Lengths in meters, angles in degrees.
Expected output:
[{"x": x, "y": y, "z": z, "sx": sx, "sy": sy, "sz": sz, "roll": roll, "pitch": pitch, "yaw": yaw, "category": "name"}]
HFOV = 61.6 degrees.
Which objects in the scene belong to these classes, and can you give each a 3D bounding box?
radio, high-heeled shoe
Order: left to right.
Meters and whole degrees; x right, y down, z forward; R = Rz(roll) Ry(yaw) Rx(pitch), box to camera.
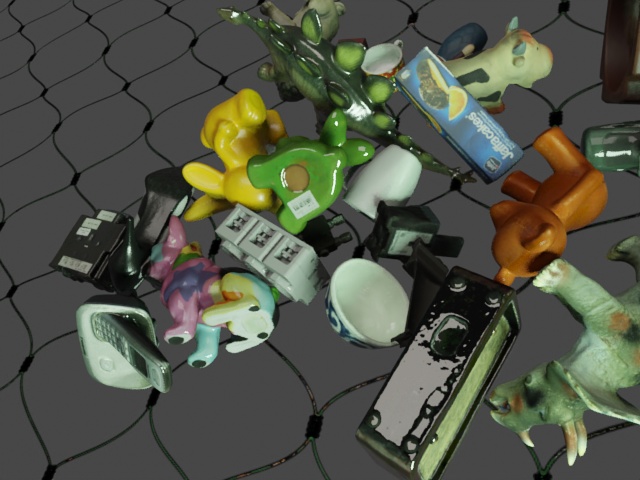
[{"x": -0.270, "y": -0.021, "z": 0.898, "sx": 0.086, "sy": 0.145, "sz": 0.249, "roll": 17, "pitch": 33, "yaw": 7, "category": "high-heeled shoe"}, {"x": 0.136, "y": 0.149, "z": 0.583, "sx": 0.073, "sy": 0.131, "sz": 0.229, "roll": 23, "pitch": 69, "yaw": 32, "category": "radio"}]

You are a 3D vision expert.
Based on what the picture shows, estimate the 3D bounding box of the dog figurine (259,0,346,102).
[{"x": -0.014, "y": -0.351, "z": 0.991, "sx": 0.172, "sy": 0.121, "sz": 0.190, "roll": -23, "pitch": 68, "yaw": 10, "category": "dog figurine"}]

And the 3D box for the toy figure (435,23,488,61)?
[{"x": 0.206, "y": -0.292, "z": 0.882, "sx": 0.154, "sy": 0.064, "sz": 0.058, "roll": -41, "pitch": 92, "yaw": -2, "category": "toy figure"}]

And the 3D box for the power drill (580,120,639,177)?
[{"x": 0.432, "y": -0.108, "z": 0.614, "sx": 0.232, "sy": 0.085, "sz": 0.207, "roll": -1, "pitch": 22, "yaw": 20, "category": "power drill"}]

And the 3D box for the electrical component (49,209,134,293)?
[{"x": -0.368, "y": 0.011, "z": 0.905, "sx": 0.115, "sy": 0.058, "sz": 0.134, "roll": 15, "pitch": 65, "yaw": 25, "category": "electrical component"}]

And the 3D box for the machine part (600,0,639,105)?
[{"x": 0.427, "y": -0.275, "z": 0.682, "sx": 0.087, "sy": 0.201, "sz": 0.200, "roll": 3, "pitch": 105, "yaw": 14, "category": "machine part"}]

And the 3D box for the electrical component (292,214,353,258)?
[{"x": -0.002, "y": -0.002, "z": 0.798, "sx": 0.094, "sy": 0.021, "sz": 0.063, "roll": -23, "pitch": 55, "yaw": 5, "category": "electrical component"}]

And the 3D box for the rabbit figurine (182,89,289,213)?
[{"x": -0.125, "y": -0.119, "z": 0.819, "sx": 0.162, "sy": 0.121, "sz": 0.173, "roll": -19, "pitch": 75, "yaw": 8, "category": "rabbit figurine"}]

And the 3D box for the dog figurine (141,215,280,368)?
[{"x": -0.163, "y": 0.054, "z": 0.774, "sx": 0.192, "sy": 0.108, "sz": 0.219, "roll": -24, "pitch": 51, "yaw": 6, "category": "dog figurine"}]

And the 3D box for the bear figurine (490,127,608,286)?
[{"x": 0.250, "y": -0.035, "z": 0.639, "sx": 0.196, "sy": 0.120, "sz": 0.132, "roll": -27, "pitch": 64, "yaw": -32, "category": "bear figurine"}]

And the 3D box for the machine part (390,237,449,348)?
[{"x": 0.125, "y": 0.070, "z": 0.660, "sx": 0.039, "sy": 0.084, "sz": 0.139, "roll": -11, "pitch": 43, "yaw": 41, "category": "machine part"}]

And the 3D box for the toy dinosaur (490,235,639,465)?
[{"x": 0.362, "y": 0.076, "z": 0.562, "sx": 0.405, "sy": 0.131, "sz": 0.192, "roll": -27, "pitch": 67, "yaw": -4, "category": "toy dinosaur"}]

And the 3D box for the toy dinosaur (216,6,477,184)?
[{"x": 0.032, "y": -0.223, "z": 0.820, "sx": 0.471, "sy": 0.198, "sz": 0.105, "roll": 36, "pitch": 87, "yaw": 1, "category": "toy dinosaur"}]

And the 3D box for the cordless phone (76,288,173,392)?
[{"x": -0.238, "y": 0.159, "z": 0.705, "sx": 0.089, "sy": 0.146, "sz": 0.184, "roll": -22, "pitch": 39, "yaw": -38, "category": "cordless phone"}]

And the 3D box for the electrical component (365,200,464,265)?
[{"x": 0.128, "y": -0.006, "z": 0.713, "sx": 0.119, "sy": 0.074, "sz": 0.048, "roll": 2, "pitch": 33, "yaw": -17, "category": "electrical component"}]

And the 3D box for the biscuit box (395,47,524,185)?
[{"x": 0.191, "y": -0.169, "z": 0.747, "sx": 0.059, "sy": 0.063, "sz": 0.203, "roll": -43, "pitch": 85, "yaw": 7, "category": "biscuit box"}]

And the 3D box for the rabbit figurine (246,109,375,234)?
[{"x": -0.012, "y": -0.113, "z": 0.766, "sx": 0.159, "sy": 0.121, "sz": 0.170, "roll": -40, "pitch": 10, "yaw": 18, "category": "rabbit figurine"}]

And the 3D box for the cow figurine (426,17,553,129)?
[{"x": 0.241, "y": -0.247, "z": 0.799, "sx": 0.195, "sy": 0.127, "sz": 0.085, "roll": -10, "pitch": 59, "yaw": 18, "category": "cow figurine"}]

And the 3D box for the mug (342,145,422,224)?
[{"x": 0.088, "y": -0.083, "z": 0.767, "sx": 0.107, "sy": 0.080, "sz": 0.110, "roll": -52, "pitch": 47, "yaw": 3, "category": "mug"}]
